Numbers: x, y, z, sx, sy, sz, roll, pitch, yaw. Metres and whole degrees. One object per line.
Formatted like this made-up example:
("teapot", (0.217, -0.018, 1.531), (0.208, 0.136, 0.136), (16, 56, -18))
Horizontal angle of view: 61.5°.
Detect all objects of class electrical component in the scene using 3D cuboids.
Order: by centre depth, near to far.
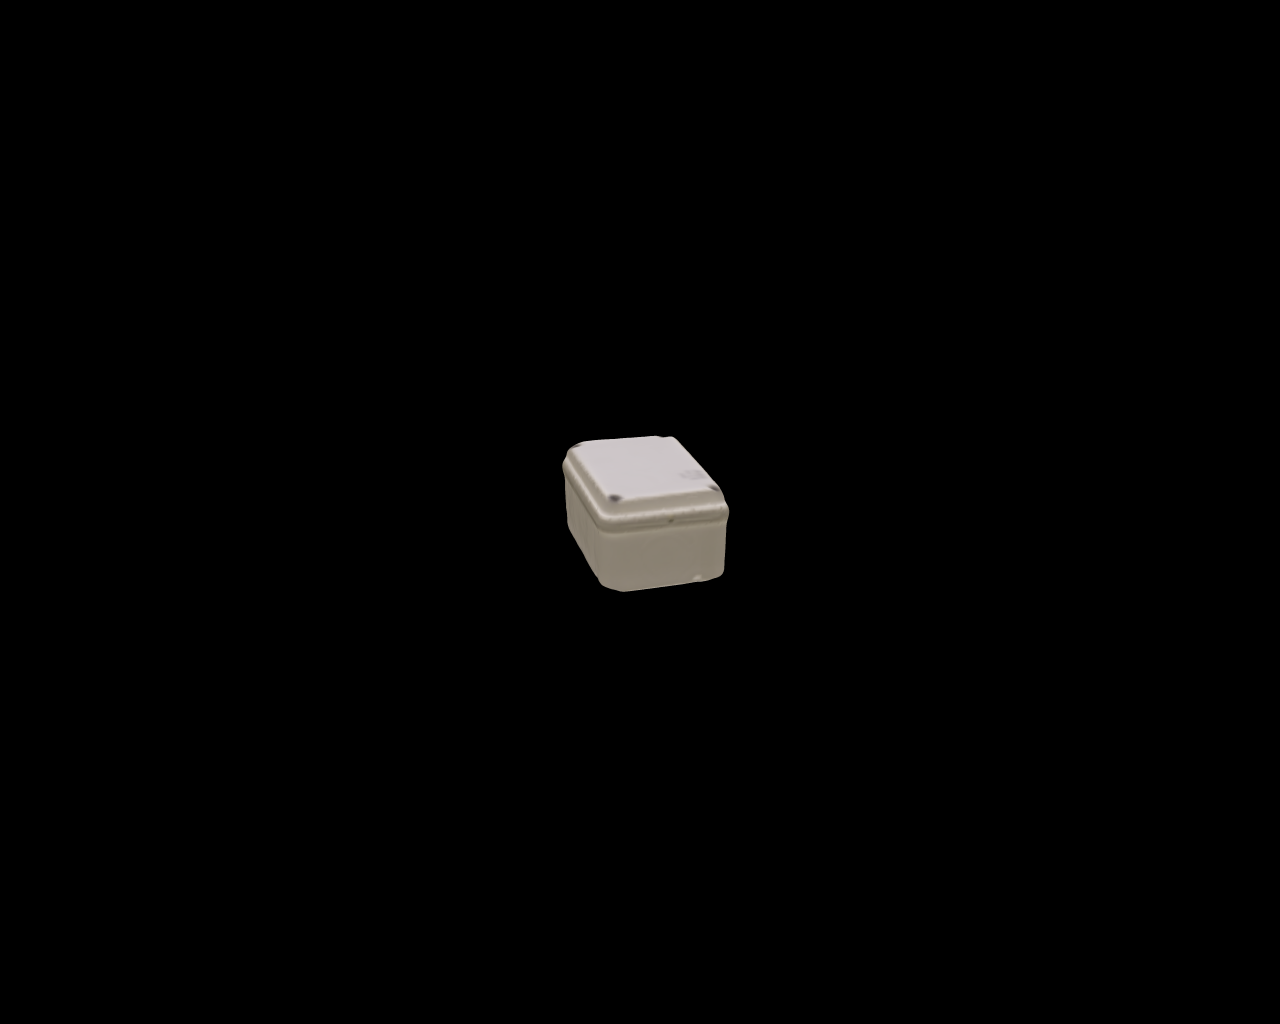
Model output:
("electrical component", (0.001, -0.003, 0.650), (0.078, 0.057, 0.113), (-6, 23, -14))
